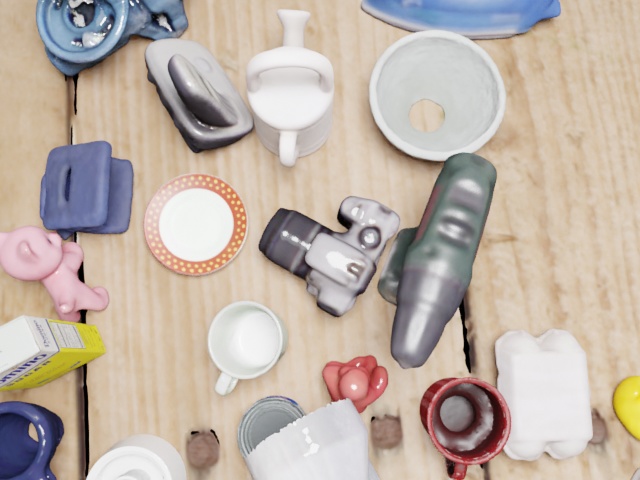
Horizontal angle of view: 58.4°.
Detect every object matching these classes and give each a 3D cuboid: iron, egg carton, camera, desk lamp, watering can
[{"bbox_3d":[0.185,-0.335,0.715,0.258,0.141,0.119,-5,81,-2],"label":"iron"},{"bbox_3d":[0.260,0.181,0.675,0.107,0.069,0.150,-2,81,-2],"label":"egg carton"},{"bbox_3d":[0.006,0.002,0.679,0.137,0.101,0.143,29,82,3],"label":"camera"},{"bbox_3d":[0.020,0.263,0.583,0.118,0.213,0.203,-29,83,-5],"label":"desk lamp"},{"bbox_3d":[-0.036,-0.177,0.658,0.101,0.194,0.173,-20,82,-4],"label":"watering can"}]

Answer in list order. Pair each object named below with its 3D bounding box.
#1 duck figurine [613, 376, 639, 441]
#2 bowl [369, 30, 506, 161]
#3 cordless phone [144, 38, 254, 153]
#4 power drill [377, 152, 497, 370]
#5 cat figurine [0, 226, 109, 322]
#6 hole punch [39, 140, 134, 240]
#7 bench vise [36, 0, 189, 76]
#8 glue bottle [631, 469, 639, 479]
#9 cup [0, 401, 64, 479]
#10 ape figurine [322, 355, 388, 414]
[{"bbox_3d":[0.405,0.204,0.667,0.104,0.086,0.077,36,82,4],"label":"duck figurine"},{"bbox_3d":[0.141,-0.171,0.722,0.167,0.074,0.167,0,81,-1],"label":"bowl"},{"bbox_3d":[-0.150,-0.189,0.661,0.094,0.185,0.147,-34,83,-6],"label":"cordless phone"},{"bbox_3d":[0.119,0.027,0.624,0.075,0.208,0.230,21,81,2],"label":"power drill"},{"bbox_3d":[-0.314,0.035,0.657,0.067,0.117,0.128,-34,84,-6],"label":"cat figurine"},{"bbox_3d":[-0.286,-0.059,0.686,0.101,0.091,0.109,0,81,-1],"label":"hole punch"},{"bbox_3d":[-0.253,-0.297,0.657,0.121,0.219,0.207,44,83,5],"label":"bench vise"},{"bbox_3d":[0.385,0.300,0.608,0.037,0.173,0.078,29,82,3],"label":"glue bottle"},{"bbox_3d":[-0.319,0.231,0.639,0.092,0.095,0.117,-43,85,-7],"label":"cup"},{"bbox_3d":[0.039,0.166,0.660,0.078,0.092,0.076,24,82,3],"label":"ape figurine"}]
